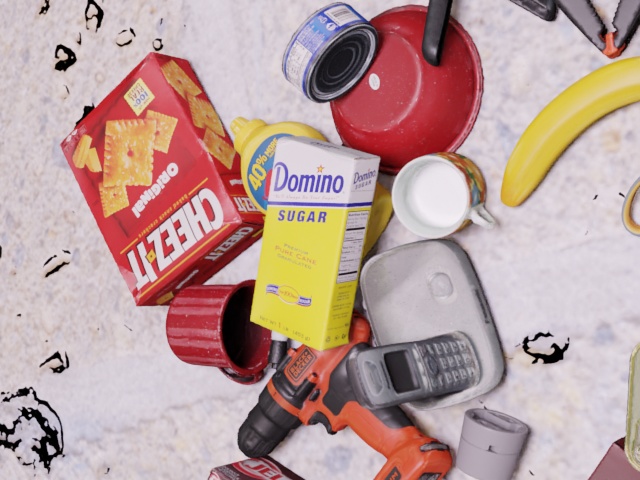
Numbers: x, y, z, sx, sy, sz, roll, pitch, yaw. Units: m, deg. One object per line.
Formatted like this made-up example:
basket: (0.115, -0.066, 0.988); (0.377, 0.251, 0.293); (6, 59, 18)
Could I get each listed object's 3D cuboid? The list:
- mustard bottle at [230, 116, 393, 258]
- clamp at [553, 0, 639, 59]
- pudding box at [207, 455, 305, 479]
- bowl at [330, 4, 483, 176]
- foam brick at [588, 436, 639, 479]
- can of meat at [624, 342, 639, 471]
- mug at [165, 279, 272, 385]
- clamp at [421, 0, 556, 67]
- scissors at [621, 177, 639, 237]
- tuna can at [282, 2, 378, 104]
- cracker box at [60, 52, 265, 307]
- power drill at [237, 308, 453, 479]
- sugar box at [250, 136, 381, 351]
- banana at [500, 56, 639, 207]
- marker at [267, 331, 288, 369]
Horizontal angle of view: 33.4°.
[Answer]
mustard bottle: (-0.021, -0.059, 1.030); (0.192, 0.058, 0.096); (43, 116, 26)
clamp: (0.222, -0.257, 0.888); (0.165, 0.036, 0.210); (1, 92, 24)
pudding box: (-0.042, 0.250, 1.014); (0.114, 0.089, 0.039); (29, 105, 29)
bowl: (0.065, -0.141, 0.979); (0.162, 0.055, 0.162); (-2, 87, 33)
foam brick: (0.243, 0.204, 0.856); (0.053, 0.051, 0.078); (39, 109, 27)
can of meat: (0.275, 0.125, 0.818); (0.058, 0.083, 0.102); (3, 90, 32)
mug: (-0.094, 0.095, 1.063); (0.082, 0.093, 0.117); (-1, 124, 38)
clamp: (0.116, -0.234, 0.943); (0.120, 0.039, 0.171); (-28, 67, -5)
scissors: (0.308, -0.059, 0.807); (0.096, 0.016, 0.202); (48, 134, 13)
tuna can: (0.010, -0.162, 0.931); (0.034, 0.086, 0.086); (45, 111, 25)
cracker box: (-0.165, -0.061, 1.114); (0.164, 0.072, 0.214); (-38, 70, 26)
power drill: (0.018, 0.181, 0.986); (0.188, 0.057, 0.185); (48, 110, 31)
sugar box: (-0.007, 0.001, 0.957); (0.093, 0.048, 0.176); (18, 108, 37)
banana: (0.223, -0.099, 0.886); (0.198, 0.037, 0.069); (-30, 72, 28)
marker: (-0.036, 0.067, 1.049); (0.020, 0.020, 0.121); (3, 83, 33)
